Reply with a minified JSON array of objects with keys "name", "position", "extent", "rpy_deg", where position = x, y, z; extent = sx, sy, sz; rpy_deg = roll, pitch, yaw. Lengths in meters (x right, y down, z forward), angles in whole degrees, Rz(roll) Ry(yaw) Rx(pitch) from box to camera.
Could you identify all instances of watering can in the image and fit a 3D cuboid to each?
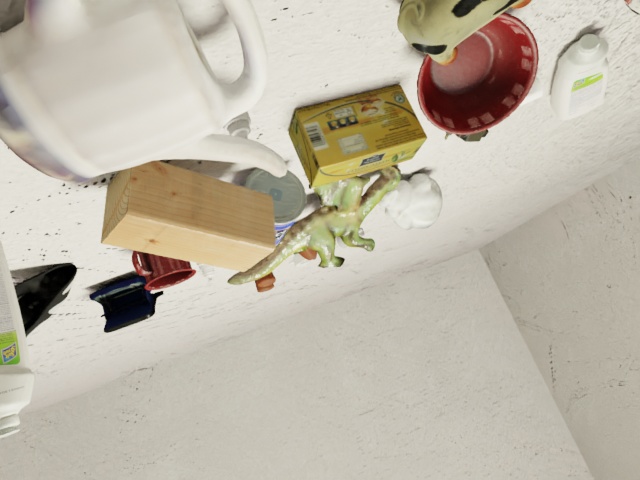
[{"name":"watering can","position":[-0.146,-0.114,0.464],"extent":[0.224,0.106,0.341],"rpy_deg":[-22,154,-2]}]

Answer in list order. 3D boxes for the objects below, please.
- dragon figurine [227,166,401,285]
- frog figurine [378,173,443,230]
[{"name":"dragon figurine","position":[0.003,-0.052,1.024],"extent":[0.414,0.124,0.237],"rpy_deg":[-23,141,-25]},{"name":"frog figurine","position":[0.211,-0.093,1.187],"extent":[0.137,0.124,0.158],"rpy_deg":[-58,149,6]}]
